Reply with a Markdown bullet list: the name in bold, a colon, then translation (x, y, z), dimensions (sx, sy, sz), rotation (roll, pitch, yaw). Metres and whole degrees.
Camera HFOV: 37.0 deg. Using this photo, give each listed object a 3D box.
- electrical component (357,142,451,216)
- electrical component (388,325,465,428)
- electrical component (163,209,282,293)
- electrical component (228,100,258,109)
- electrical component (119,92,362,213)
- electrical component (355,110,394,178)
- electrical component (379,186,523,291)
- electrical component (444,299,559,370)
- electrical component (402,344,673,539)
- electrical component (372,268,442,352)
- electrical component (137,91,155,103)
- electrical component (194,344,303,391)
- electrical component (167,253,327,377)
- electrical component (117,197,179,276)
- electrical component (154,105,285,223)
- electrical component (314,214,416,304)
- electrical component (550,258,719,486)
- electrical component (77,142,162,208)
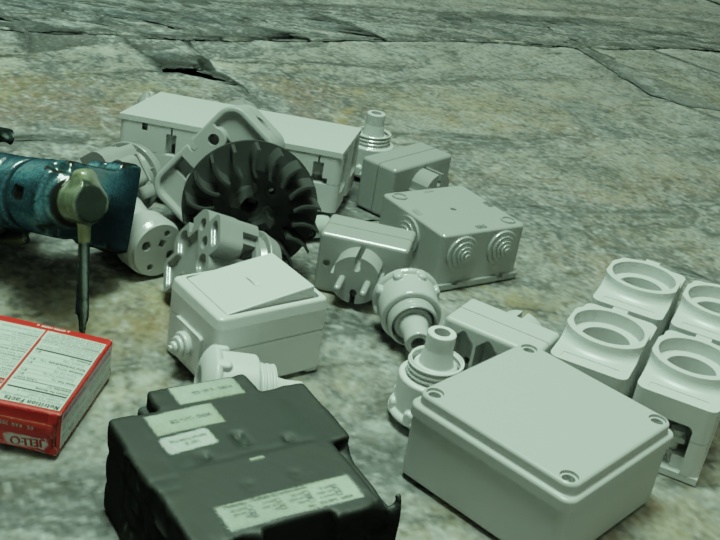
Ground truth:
- **electrical component**: translation (0.054, -0.074, 0.954), dimensions (0.076, 0.047, 0.083), rotation (27, 31, 33)
- **electrical component**: translation (0.044, 0.064, 0.650), dimensions (0.048, 0.062, 0.048), rotation (8, 26, -4)
- **electrical component**: translation (-0.091, -0.004, 0.738), dimensions (0.057, 0.078, 0.058), rotation (17, 55, -33)
- **electrical component**: translation (-0.105, -0.127, 1.013), dimensions (0.043, 0.043, 0.081), rotation (-1, 27, -20)
- **electrical component**: translation (-0.101, -0.099, 0.924), dimensions (0.186, 0.060, 0.105), rotation (11, 20, 5)
- **electrical component**: translation (0.011, -0.119, 1.014), dimensions (0.048, 0.062, 0.048), rotation (8, 26, -4)
- **electrical component**: translation (0.071, -0.029, 0.865), dimensions (0.100, 0.048, 0.100), rotation (-9, 31, -33)
- **electrical component**: translation (0.099, 0.050, 0.715), dimensions (0.066, 0.047, 0.077), rotation (23, 29, 25)
- **electrical component**: translation (0.099, 0.100, 0.603), dimensions (0.109, 0.056, 0.109), rotation (29, 32, 35)
- **electrical component**: translation (0.035, 0.032, 0.736), dimensions (0.048, 0.048, 0.062), rotation (4, 33, -11)
- **electrical component**: translation (-0.182, -0.141, 1.017), dimensions (0.062, 0.048, 0.048), rotation (9, 25, -16)
- **electrical component**: translation (-0.064, 0.070, 0.625), dimensions (0.062, 0.048, 0.048), rotation (9, 25, -18)
- **electrical component**: translation (-0.077, 0.032, 0.677), dimensions (0.096, 0.061, 0.062), rotation (-11, 32, -36)
- **electrical component**: translation (-0.162, -0.025, 0.784), dimensions (0.045, 0.045, 0.055), rotation (-15, 35, -41)
- **electrical component**: translation (-0.107, -0.082, 0.838), dimensions (0.053, 0.095, 0.059), rotation (47, 12, -2)
- **electrical component**: translation (0.000, 0.000, 0.784), dimensions (0.066, 0.047, 0.076), rotation (13, 26, 7)
- **electrical component**: translation (0.199, 0.055, 0.724), dimensions (0.105, 0.060, 0.186), rotation (19, 27, 20)
- **electrical component**: translation (-0.191, -0.068, 0.840), dimensions (0.078, 0.058, 0.057), rotation (-22, 8, 30)
